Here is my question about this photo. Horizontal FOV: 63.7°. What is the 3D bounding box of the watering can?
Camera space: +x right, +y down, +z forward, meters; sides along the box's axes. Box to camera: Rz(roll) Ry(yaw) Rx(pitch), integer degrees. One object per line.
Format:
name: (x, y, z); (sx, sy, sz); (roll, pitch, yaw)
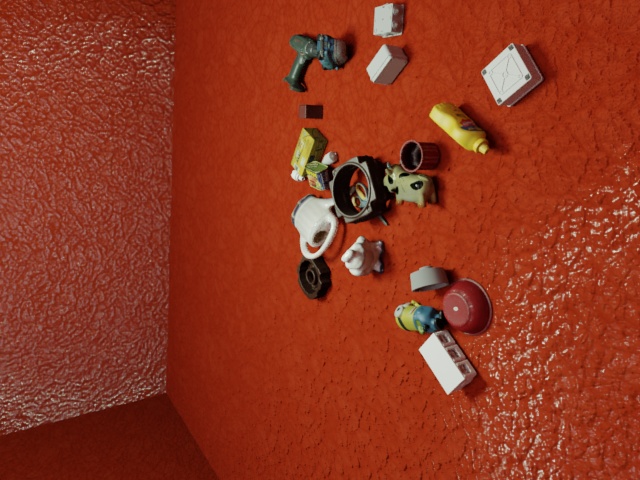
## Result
watering can: (0.006, -0.097, 1.932); (0.228, 0.104, 0.343); (48, 117, 41)

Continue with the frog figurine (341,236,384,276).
frog figurine: (0.126, 0.057, 1.710); (0.124, 0.160, 0.135); (43, 128, 46)
